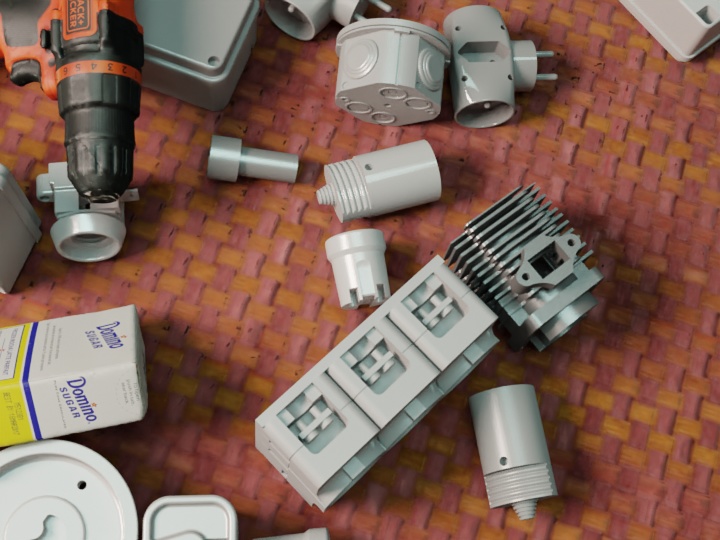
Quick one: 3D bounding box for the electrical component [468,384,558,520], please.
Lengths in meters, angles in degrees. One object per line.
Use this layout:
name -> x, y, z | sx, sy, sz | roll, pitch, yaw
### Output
electrical component -> 0.098, 0.117, 0.683 | 0.043, 0.043, 0.081 | -7, 72, -8

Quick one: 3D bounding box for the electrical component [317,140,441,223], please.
electrical component -> 0.010, -0.059, 0.736 | 0.081, 0.043, 0.043 | -15, 73, -10

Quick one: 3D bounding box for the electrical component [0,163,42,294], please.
electrical component -> -0.267, -0.040, 0.669 | 0.109, 0.108, 0.056 | 21, 73, 2

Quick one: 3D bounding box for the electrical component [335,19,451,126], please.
electrical component -> 0.022, -0.137, 0.747 | 0.080, 0.080, 0.051 | 7, 76, -3

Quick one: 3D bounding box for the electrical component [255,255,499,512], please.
electrical component -> 0.011, 0.073, 0.665 | 0.150, 0.089, 0.061 | -41, 79, -17

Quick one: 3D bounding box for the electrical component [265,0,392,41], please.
electrical component -> -0.016, -0.201, 0.784 | 0.079, 0.043, 0.077 | 31, 71, 6

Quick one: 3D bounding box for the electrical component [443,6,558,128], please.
electrical component -> 0.103, -0.147, 0.776 | 0.079, 0.043, 0.077 | -3, 71, -7

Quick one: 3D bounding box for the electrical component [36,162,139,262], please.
electrical component -> -0.180, -0.039, 0.711 | 0.066, 0.048, 0.055 | -5, 64, -7

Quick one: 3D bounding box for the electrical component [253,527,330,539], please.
electrical component -> -0.041, 0.178, 0.651 | 0.046, 0.040, 0.040 | -5, 71, -1

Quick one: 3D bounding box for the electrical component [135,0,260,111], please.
electrical component -> -0.134, -0.171, 0.755 | 0.113, 0.057, 0.078 | 20, 70, 2

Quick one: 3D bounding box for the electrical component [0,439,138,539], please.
electrical component -> -0.182, 0.158, 0.632 | 0.108, 0.060, 0.108 | 2, 71, -5

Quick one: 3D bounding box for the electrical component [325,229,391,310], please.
electrical component -> 0.000, 0.000, 0.718 | 0.040, 0.040, 0.046 | -9, 78, -8

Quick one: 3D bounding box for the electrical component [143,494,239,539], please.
electrical component -> -0.099, 0.184, 0.632 | 0.054, 0.059, 0.095 | 0, 71, -5

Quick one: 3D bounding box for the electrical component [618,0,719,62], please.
electrical component -> 0.253, -0.232, 0.813 | 0.109, 0.056, 0.108 | -36, 78, -16
